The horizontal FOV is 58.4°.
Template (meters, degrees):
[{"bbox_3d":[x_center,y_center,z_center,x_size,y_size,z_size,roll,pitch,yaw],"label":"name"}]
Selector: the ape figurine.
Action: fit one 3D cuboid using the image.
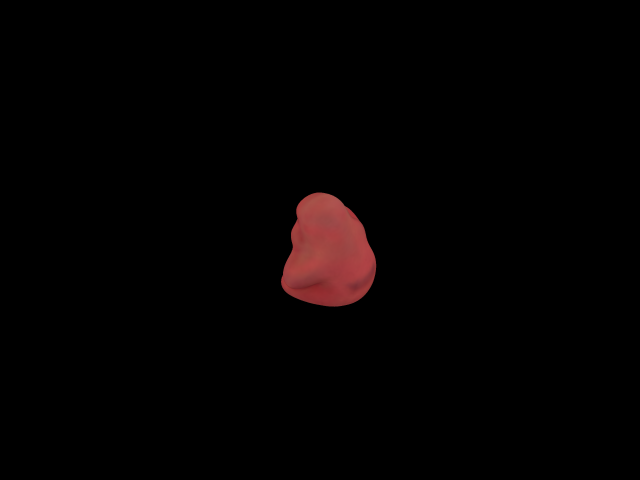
[{"bbox_3d":[0.004,0.001,0.400,0.078,0.092,0.076,-39,62,-24],"label":"ape figurine"}]
